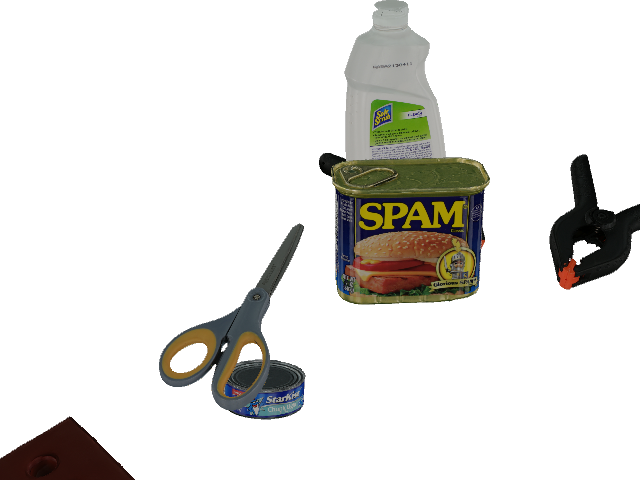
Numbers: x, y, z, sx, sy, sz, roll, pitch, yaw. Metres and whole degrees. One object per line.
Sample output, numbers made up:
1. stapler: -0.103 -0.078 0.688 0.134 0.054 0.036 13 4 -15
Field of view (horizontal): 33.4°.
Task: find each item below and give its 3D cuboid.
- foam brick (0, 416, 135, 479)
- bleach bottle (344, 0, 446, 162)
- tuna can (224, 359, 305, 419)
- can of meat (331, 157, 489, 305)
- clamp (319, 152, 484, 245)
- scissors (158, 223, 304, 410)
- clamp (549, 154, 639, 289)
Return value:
1. foam brick: -0.110 0.130 0.482 0.052 0.051 0.078 -31 44 -31
2. bleach bottle: 0.073 -0.094 0.978 0.102 0.251 0.068 -10 28 -14
3. tuna can: -0.059 0.154 1.108 0.086 0.034 0.086 2 14 -1
4. can of meat: 0.058 -0.006 0.713 0.102 0.084 0.057 -2 24 -2
5. clamp: 0.107 -0.053 1.235 0.164 0.036 0.210 -15 52 -28
6. scissors: -0.071 0.055 0.867 0.096 0.016 0.201 0 43 8
7. clamp: 0.277 -0.022 1.085 0.120 0.039 0.171 29 54 32
